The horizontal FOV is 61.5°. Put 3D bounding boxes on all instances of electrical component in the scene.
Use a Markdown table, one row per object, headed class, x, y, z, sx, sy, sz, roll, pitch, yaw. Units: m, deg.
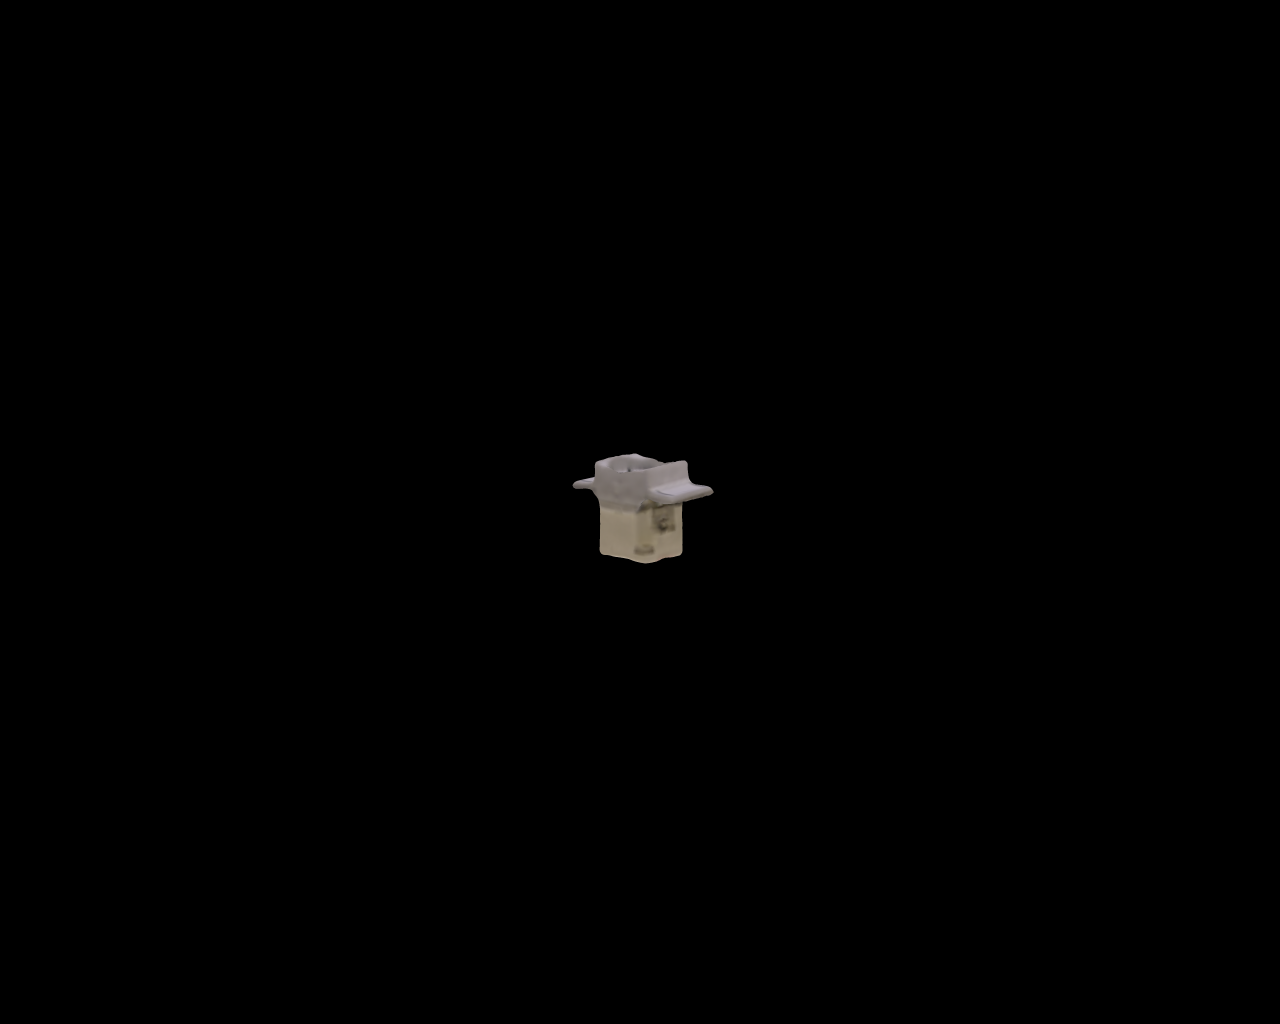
| class | x | y | z | sx | sy | sz | roll | pitch | yaw |
| --- | --- | --- | --- | --- | --- | --- | --- | --- | --- |
| electrical component | 0.001 | -0.003 | 0.650 | 0.081 | 0.063 | 0.042 | 11 | 17 | 42 |
